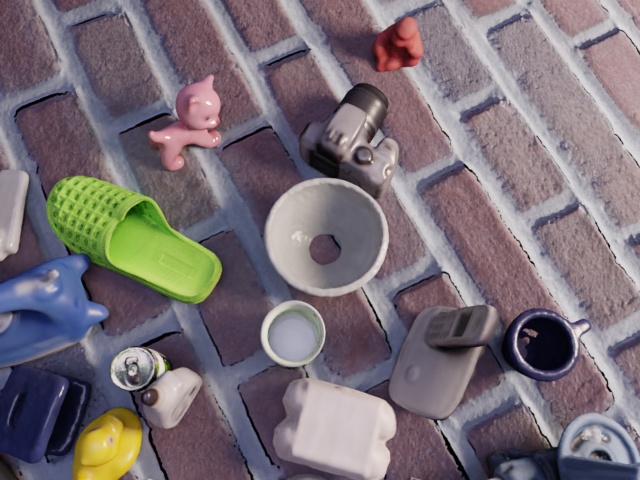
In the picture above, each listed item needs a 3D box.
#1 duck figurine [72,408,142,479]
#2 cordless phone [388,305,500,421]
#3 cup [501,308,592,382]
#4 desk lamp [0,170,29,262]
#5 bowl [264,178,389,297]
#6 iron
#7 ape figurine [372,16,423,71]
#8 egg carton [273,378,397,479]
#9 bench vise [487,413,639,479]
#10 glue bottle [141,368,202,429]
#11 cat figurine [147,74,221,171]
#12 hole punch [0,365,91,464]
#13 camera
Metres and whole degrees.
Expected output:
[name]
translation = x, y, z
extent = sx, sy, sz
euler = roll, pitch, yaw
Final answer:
[duck figurine]
translation = -0.270, 0.258, 0.703
extent = 0.077, 0.086, 0.105
euler = 28, 75, 6
[cordless phone]
translation = 0.156, 0.146, 0.703
extent = 0.094, 0.185, 0.148
euler = 22, 74, 4
[cup]
translation = 0.290, 0.136, 0.758
extent = 0.118, 0.095, 0.091
euler = -23, 76, -8
[desk lamp]
translation = -0.473, -0.029, 0.709
extent = 0.118, 0.213, 0.203
euler = 1, 74, -2
[bowl]
translation = 0.007, 0.003, 0.794
extent = 0.167, 0.075, 0.167
euler = 1, 74, -2
[iron]
translation = -0.413, 0.098, 0.713
extent = 0.258, 0.141, 0.118
euler = -23, 76, -9
[ape figurine]
translation = 0.124, -0.306, 0.877
extent = 0.077, 0.092, 0.076
euler = 31, 75, 6
[egg carton]
translation = 0.020, 0.240, 0.730
extent = 0.150, 0.069, 0.107
euler = 14, 74, 2
[bench vise]
translation = 0.300, 0.281, 0.653
extent = 0.207, 0.220, 0.121
euler = -29, 77, -10
[glue bottle]
translation = -0.184, 0.187, 0.682
extent = 0.037, 0.173, 0.078
euler = 31, 75, 7
[cat figurine]
translation = -0.189, -0.171, 0.812
extent = 0.128, 0.118, 0.067
euler = -37, 79, -11
[hole punch]
translation = -0.357, 0.215, 0.709
extent = 0.101, 0.091, 0.109
euler = 14, 74, 2
[camera]
translation = 0.059, -0.155, 0.827
extent = 0.143, 0.101, 0.137
euler = 29, 75, 6
